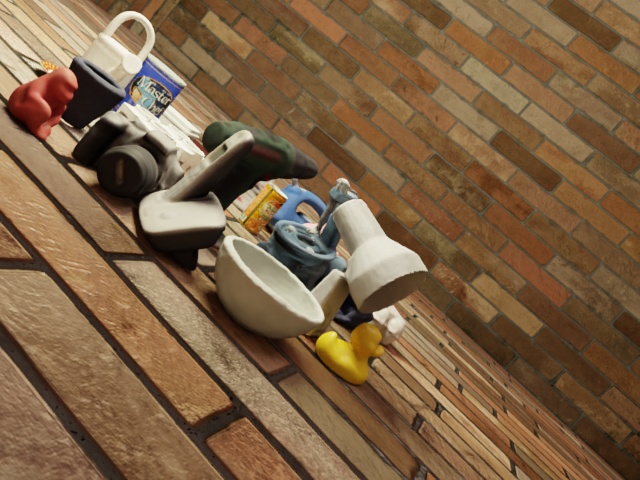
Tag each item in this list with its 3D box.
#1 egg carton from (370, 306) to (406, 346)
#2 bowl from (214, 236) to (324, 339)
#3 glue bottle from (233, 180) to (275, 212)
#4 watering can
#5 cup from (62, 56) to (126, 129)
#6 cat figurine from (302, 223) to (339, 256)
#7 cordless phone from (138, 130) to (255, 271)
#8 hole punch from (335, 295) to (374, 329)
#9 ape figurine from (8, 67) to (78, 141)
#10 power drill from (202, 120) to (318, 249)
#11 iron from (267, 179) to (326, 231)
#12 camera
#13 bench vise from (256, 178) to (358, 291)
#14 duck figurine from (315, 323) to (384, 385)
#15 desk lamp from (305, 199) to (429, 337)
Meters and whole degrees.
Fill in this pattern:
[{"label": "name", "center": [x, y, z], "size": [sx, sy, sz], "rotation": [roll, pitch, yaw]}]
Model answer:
[{"label": "egg carton", "center": [0.128, 0.168, 1.280], "size": [0.107, 0.069, 0.150], "rotation": [38, 8, -24]}, {"label": "bowl", "center": [-0.078, 0.074, 0.740], "size": [0.167, 0.074, 0.167], "rotation": [41, 7, -6]}, {"label": "glue bottle", "center": [-0.132, -0.139, 1.323], "size": [0.078, 0.173, 0.037], "rotation": [40, 7, -7]}, {"label": "watering can", "center": [-0.406, -0.367, 1.155], "size": [0.172, 0.194, 0.101], "rotation": [44, 8, 23]}, {"label": "cup", "center": [-0.368, -0.226, 0.914], "size": [0.091, 0.095, 0.118], "rotation": [42, 7, 3]}, {"label": "cat figurine", "center": [-0.015, 0.017, 1.229], "size": [0.128, 0.117, 0.067], "rotation": [38, 8, -26]}, {"label": "cordless phone", "center": [-0.151, -0.067, 0.755], "size": [0.094, 0.185, 0.147], "rotation": [37, 8, -32]}, {"label": "hole punch", "center": [0.061, 0.116, 1.153], "size": [0.101, 0.091, 0.108], "rotation": [35, 10, -43]}, {"label": "ape figurine", "center": [-0.358, -0.188, 0.759], "size": [0.076, 0.092, 0.078], "rotation": [42, 7, 6]}, {"label": "power drill", "center": [-0.125, -0.089, 0.922], "size": [0.075, 0.208, 0.230], "rotation": [46, 8, 33]}, {"label": "iron", "center": [-0.033, -0.048, 1.427], "size": [0.259, 0.141, 0.118], "rotation": [35, 9, -40]}, {"label": "camera", "center": [-0.262, -0.115, 0.791], "size": [0.143, 0.100, 0.137], "rotation": [40, 7, -8]}, {"label": "bench vise", "center": [0.002, -0.004, 1.041], "size": [0.121, 0.219, 0.208], "rotation": [45, 8, 28]}, {"label": "duck figurine", "center": [0.052, 0.160, 0.863], "size": [0.105, 0.086, 0.077], "rotation": [37, 8, -29]}, {"label": "desk lamp", "center": [0.035, 0.053, 0.902], "size": [0.202, 0.213, 0.118], "rotation": [45, 8, 27]}]
